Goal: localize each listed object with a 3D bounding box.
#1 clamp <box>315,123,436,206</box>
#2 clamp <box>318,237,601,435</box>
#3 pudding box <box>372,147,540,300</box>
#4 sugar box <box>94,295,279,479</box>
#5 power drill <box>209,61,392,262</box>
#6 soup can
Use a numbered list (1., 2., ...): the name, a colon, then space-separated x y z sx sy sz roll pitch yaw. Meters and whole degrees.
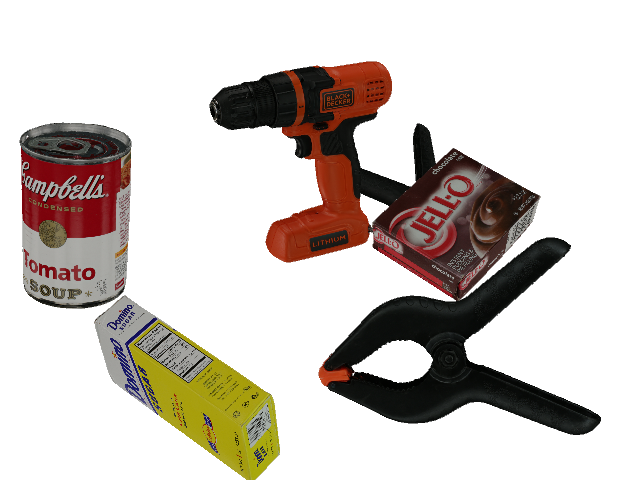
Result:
1. clamp: 0.102 -0.047 1.193 0.164 0.210 0.036 -15 -37 -27
2. clamp: 0.088 0.079 0.659 0.171 0.120 0.039 -19 -6 11
3. pudding box: 0.110 -0.015 0.874 0.090 0.039 0.113 33 57 25
4. sugar box: -0.117 0.128 0.927 0.176 0.093 0.048 27 53 26
5. power drill: -0.017 -0.075 1.034 0.184 0.188 0.057 -12 31 -23
6. soup can: -0.156 -0.016 0.680 0.068 0.102 0.068 5 24 -3
